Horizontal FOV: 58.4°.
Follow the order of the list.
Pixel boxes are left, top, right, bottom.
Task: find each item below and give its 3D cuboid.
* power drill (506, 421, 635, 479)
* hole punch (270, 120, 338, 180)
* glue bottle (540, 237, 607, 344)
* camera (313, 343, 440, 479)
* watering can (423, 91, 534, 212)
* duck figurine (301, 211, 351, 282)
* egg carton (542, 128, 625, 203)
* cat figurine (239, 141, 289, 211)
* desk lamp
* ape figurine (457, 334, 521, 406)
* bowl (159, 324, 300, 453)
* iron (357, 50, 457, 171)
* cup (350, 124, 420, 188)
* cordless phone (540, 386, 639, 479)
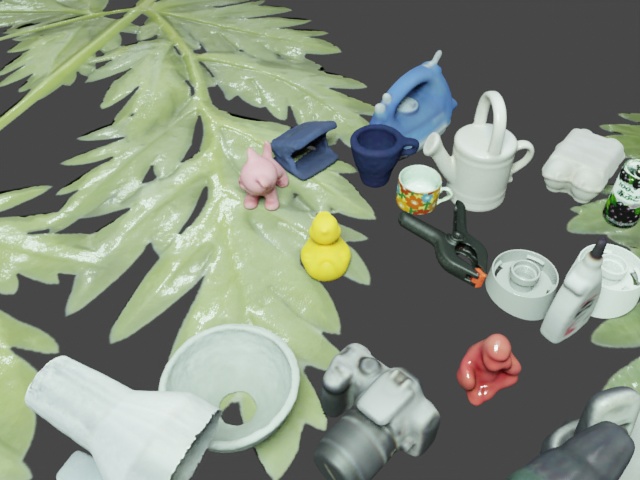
[{"bbox_3d":[0.169,0.272,0.509,0.230,0.209,0.075,-29,51,-24],"label":"power drill"},{"bbox_3d":[-0.033,-0.178,1.042,0.100,0.091,0.109,34,56,30],"label":"hole punch"},{"bbox_3d":[0.335,0.061,0.736,0.078,0.173,0.037,-31,52,-25],"label":"glue bottle"},{"bbox_3d":[0.047,0.204,0.656,0.142,0.101,0.137,33,55,30],"label":"camera"},{"bbox_3d":[0.259,-0.146,0.928,0.173,0.194,0.100,-19,48,-16],"label":"watering can"},{"bbox_3d":[0.008,0.003,0.866,0.077,0.086,0.104,-2,45,0],"label":"duck figurine"},{"bbox_3d":[0.457,-0.133,0.996,0.107,0.069,0.150,28,53,26],"label":"egg carton"},{"bbox_3d":[-0.098,-0.113,0.962,0.067,0.118,0.128,5,46,7],"label":"cat figurine"},{"bbox_3d":[-0.196,0.210,0.579,0.202,0.214,0.118,18,49,19],"label":"desk lamp"},{"bbox_3d":[0.211,0.151,0.709,0.077,0.092,0.076,5,46,7],"label":"ape figurine"},{"bbox_3d":[-0.105,0.188,0.695,0.167,0.075,0.167,-1,45,1],"label":"bowl"},{"bbox_3d":[0.154,-0.245,1.067,0.118,0.141,0.259,30,54,28],"label":"iron"},{"bbox_3d":[0.111,-0.141,0.998,0.117,0.095,0.091,0,45,2],"label":"cup"},{"bbox_3d":[0.313,0.204,0.587,0.148,0.185,0.094,-15,47,-12],"label":"cordless phone"}]
